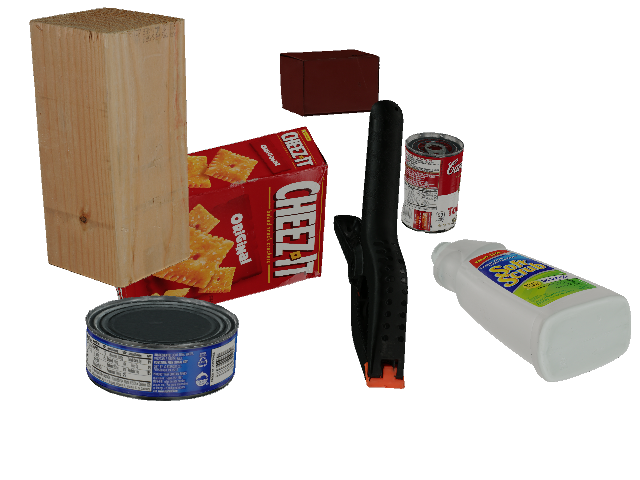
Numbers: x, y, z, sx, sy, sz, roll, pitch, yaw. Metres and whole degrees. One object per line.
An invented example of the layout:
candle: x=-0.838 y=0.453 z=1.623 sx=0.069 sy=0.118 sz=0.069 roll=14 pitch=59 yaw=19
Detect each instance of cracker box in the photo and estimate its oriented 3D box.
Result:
cracker box: x=-0.104 y=-0.011 z=1.069 sx=0.213 sy=0.164 sz=0.072 roll=-14 pitch=48 yaw=-16

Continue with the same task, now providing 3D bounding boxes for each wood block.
wood block: x=-0.170 y=-0.079 z=0.878 sx=0.091 sy=0.206 sz=0.090 roll=16 pitch=25 yaw=31

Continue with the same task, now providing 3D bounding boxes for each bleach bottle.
bleach bottle: x=0.175 y=0.050 z=1.012 sx=0.102 sy=0.068 sz=0.251 roll=-15 pitch=21 yaw=-22

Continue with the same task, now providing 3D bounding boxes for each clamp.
clamp: x=0.042 y=0.010 z=0.807 sx=0.036 sy=0.210 sz=0.165 roll=3 pitch=-41 yaw=-9

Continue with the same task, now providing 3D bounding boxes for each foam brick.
foam brick: x=0.008 y=-0.143 z=0.967 sx=0.078 sy=0.051 sz=0.053 roll=-7 pitch=19 yaw=-23

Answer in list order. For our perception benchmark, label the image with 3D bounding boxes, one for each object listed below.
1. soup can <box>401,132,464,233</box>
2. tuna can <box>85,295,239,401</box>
soup can: x=0.130 y=-0.067 z=1.257 sx=0.068 sy=0.102 sz=0.068 roll=1 pitch=27 yaw=-1
tuna can: x=-0.090 y=0.060 z=0.605 sx=0.086 sy=0.034 sz=0.086 roll=4 pitch=14 yaw=-1
